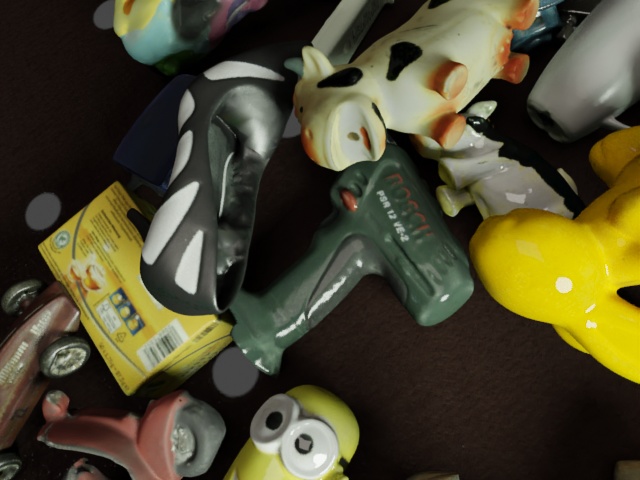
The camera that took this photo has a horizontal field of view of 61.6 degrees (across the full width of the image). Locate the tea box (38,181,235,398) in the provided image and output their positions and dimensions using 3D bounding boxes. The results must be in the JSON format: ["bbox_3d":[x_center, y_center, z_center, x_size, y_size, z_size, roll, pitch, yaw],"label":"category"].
[{"bbox_3d":[-0.160,0.043,0.477,0.098,0.068,0.170,-39,67,-2],"label":"tea box"}]

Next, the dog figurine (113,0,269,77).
[{"bbox_3d":[-0.075,-0.253,0.527,0.219,0.108,0.191,4,77,17],"label":"dog figurine"}]

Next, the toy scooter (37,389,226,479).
[{"bbox_3d":[-0.161,0.183,0.404,0.135,0.075,0.183,23,97,3],"label":"toy scooter"}]

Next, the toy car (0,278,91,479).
[{"bbox_3d":[-0.266,0.122,0.456,0.089,0.053,0.202,45,109,27],"label":"toy car"}]

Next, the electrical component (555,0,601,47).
[{"bbox_3d":[0.250,-0.217,0.494,0.063,0.021,0.094,17,76,16],"label":"electrical component"}]

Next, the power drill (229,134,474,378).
[{"bbox_3d":[-0.001,-0.001,0.457,0.207,0.086,0.232,-33,65,-7],"label":"power drill"}]

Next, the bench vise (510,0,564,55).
[{"bbox_3d":[0.152,-0.277,0.432,0.129,0.240,0.223,-10,86,6],"label":"bench vise"}]

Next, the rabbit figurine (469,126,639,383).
[{"bbox_3d":[0.186,0.007,0.351,0.173,0.122,0.162,-16,100,-2],"label":"rabbit figurine"}]

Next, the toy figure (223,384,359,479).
[{"bbox_3d":[-0.040,0.191,0.397,0.082,0.089,0.180,29,89,4],"label":"toy figure"}]

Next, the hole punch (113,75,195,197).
[{"bbox_3d":[-0.135,-0.097,0.509,0.116,0.092,0.142,31,84,23],"label":"hole punch"}]

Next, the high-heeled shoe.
[{"bbox_3d":[-0.053,-0.061,0.414,0.145,0.086,0.249,32,78,38],"label":"high-heeled shoe"}]

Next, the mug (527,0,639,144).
[{"bbox_3d":[0.235,-0.125,0.443,0.107,0.080,0.109,-43,76,9],"label":"mug"}]

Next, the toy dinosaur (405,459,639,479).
[{"bbox_3d":[0.109,0.242,0.308,0.472,0.105,0.198,-4,74,-3],"label":"toy dinosaur"}]

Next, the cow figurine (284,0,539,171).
[{"bbox_3d":[0.060,-0.125,0.411,0.127,0.085,0.195,31,64,36],"label":"cow figurine"}]

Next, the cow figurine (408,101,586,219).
[{"bbox_3d":[0.144,-0.056,0.441,0.098,0.068,0.167,-28,72,-3],"label":"cow figurine"}]
